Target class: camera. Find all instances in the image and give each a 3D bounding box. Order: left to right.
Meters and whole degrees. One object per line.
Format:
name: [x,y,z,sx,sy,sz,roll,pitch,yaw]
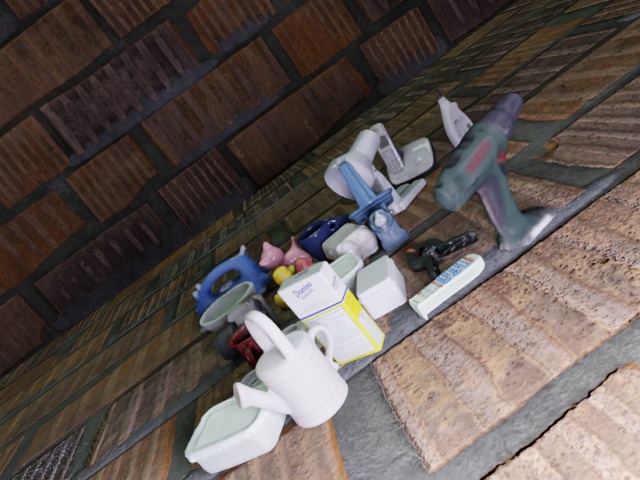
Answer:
camera: [-0.174,0.196,1.287,0.137,0.101,0.143,-36,16,2]

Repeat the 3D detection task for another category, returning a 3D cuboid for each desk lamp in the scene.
desk lamp: [0.134,-0.159,1.452,0.117,0.214,0.203,-14,27,53]

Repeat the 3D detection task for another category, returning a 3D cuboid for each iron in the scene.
iron: [-0.260,0.134,1.570,0.258,0.141,0.118,-36,16,1]

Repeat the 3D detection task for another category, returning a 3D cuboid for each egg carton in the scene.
egg carton: [0.070,0.013,1.358,0.107,0.069,0.150,-40,16,-15]

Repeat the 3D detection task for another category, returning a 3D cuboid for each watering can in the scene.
watering can: [-0.054,0.191,0.878,0.100,0.194,0.173,-20,22,44]

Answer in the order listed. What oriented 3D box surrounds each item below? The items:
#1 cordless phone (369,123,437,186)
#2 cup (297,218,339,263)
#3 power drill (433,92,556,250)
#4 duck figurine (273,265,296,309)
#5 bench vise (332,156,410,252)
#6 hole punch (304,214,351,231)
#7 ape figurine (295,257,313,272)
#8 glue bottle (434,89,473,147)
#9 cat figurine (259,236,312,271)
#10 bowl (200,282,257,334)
cordless phone: [0.227,-0.256,1.586,0.147,0.185,0.094,-26,19,31]
cup: [0.013,0.005,1.452,0.117,0.095,0.091,-33,16,13]
power drill: [0.298,-0.101,0.950,0.230,0.209,0.075,-42,17,-19]
duck figurine: [-0.081,0.106,1.378,0.077,0.086,0.105,-17,25,49]
bench vise: [0.118,-0.094,1.287,0.121,0.220,0.207,-39,16,-10]
hole punch: [0.025,-0.032,1.542,0.108,0.091,0.101,-23,21,40]
ape figurine: [-0.025,0.081,1.322,0.076,0.092,0.078,-16,26,51]
glue bottle: [0.361,-0.341,1.572,0.078,0.173,0.037,-42,17,-18]
cat figurine: [-0.102,0.045,1.538,0.128,0.118,0.067,-40,16,-12]
bowl: [-0.219,0.186,1.459,0.167,0.075,0.167,-33,16,11]
